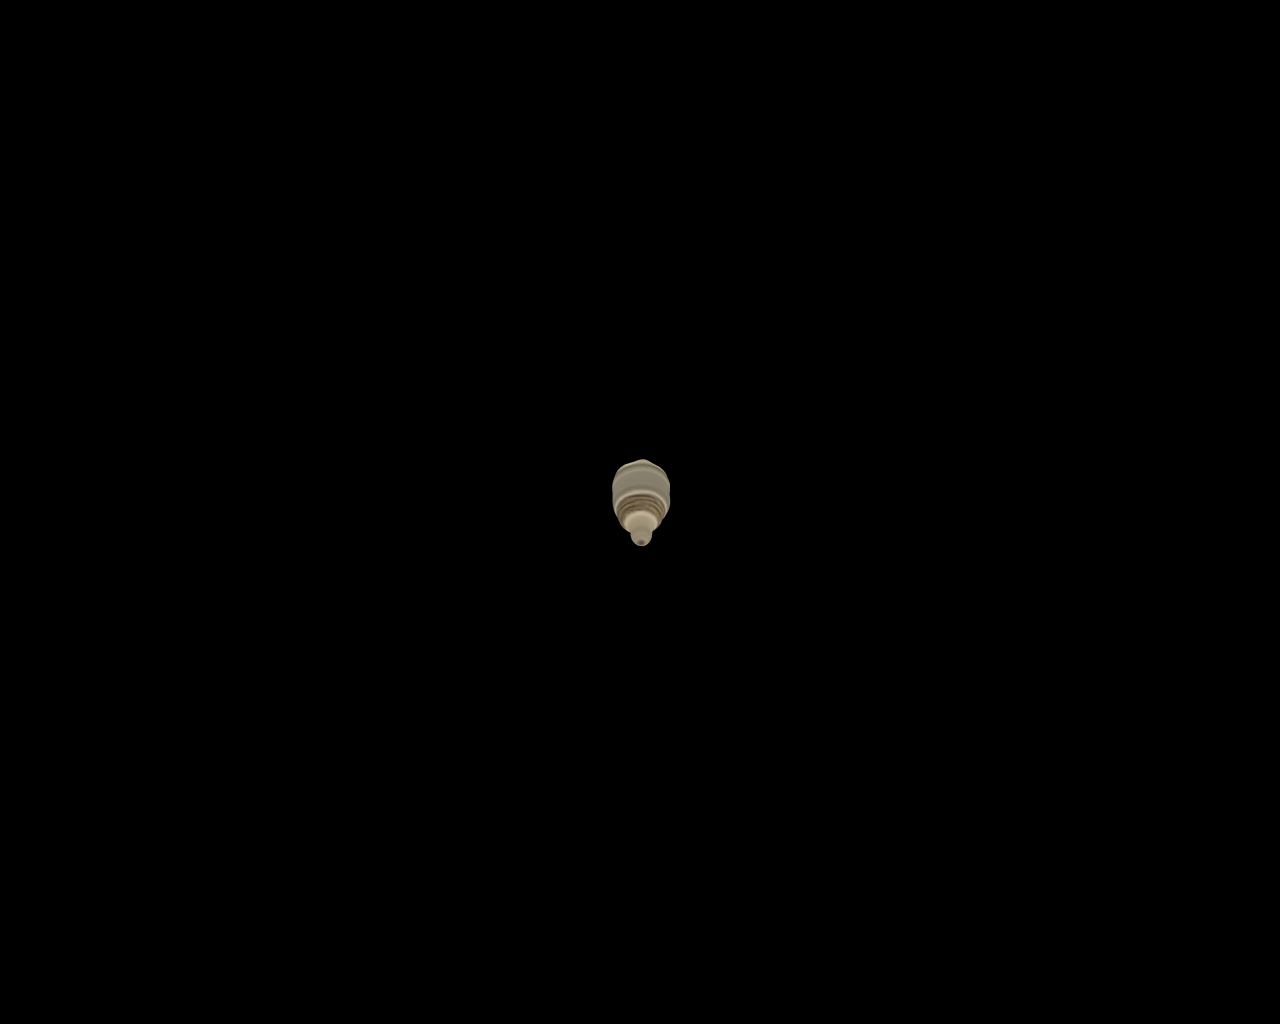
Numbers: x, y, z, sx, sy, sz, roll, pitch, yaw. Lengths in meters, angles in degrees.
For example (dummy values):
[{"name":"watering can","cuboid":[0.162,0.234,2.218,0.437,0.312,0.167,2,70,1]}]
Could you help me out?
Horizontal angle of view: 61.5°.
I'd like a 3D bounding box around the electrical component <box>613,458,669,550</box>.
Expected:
[{"name":"electrical component","cuboid":[0.001,-0.003,0.650,0.035,0.035,0.061,0,44,0]}]
